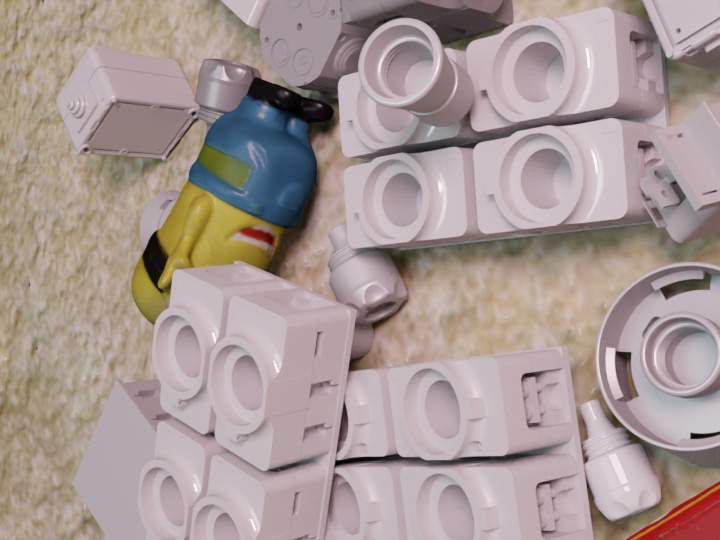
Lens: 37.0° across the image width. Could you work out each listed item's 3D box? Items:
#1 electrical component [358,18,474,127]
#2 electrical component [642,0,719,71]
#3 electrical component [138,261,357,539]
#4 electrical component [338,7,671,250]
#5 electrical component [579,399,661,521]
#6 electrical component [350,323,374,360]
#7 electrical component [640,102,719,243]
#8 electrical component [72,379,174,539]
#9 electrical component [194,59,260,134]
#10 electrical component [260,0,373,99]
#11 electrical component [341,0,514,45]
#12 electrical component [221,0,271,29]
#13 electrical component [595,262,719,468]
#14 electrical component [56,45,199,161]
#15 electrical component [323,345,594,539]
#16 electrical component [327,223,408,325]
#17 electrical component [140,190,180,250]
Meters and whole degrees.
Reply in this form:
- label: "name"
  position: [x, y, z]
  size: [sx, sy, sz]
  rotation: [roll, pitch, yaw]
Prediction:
- label: "electrical component"
  position: [0.032, -0.096, 0.545]
  size: [0.044, 0.065, 0.044]
  rotation: [-4, 82, 25]
- label: "electrical component"
  position: [0.171, -0.138, 0.504]
  size: [0.062, 0.061, 0.096]
  rotation: [-31, 71, 39]
- label: "electrical component"
  position: [-0.072, 0.100, 0.640]
  size: [0.105, 0.060, 0.186]
  rotation: [21, 109, 42]
- label: "electrical component"
  position: [0.072, -0.071, 0.597]
  size: [0.186, 0.060, 0.105]
  rotation: [-6, 87, 43]
- label: "electrical component"
  position: [0.132, 0.098, 0.563]
  size: [0.035, 0.035, 0.061]
  rotation: [-36, 65, 37]
- label: "electrical component"
  position: [-0.019, 0.042, 0.693]
  size: [0.040, 0.046, 0.040]
  rotation: [1, 92, 43]
- label: "electrical component"
  position: [0.169, -0.047, 0.503]
  size: [0.042, 0.081, 0.063]
  rotation: [66, 151, 20]
- label: "electrical component"
  position: [-0.125, 0.177, 0.785]
  size: [0.186, 0.060, 0.105]
  rotation: [44, 119, 33]
- label: "electrical component"
  position: [-0.097, -0.117, 0.764]
  size: [0.043, 0.043, 0.062]
  rotation: [25, 109, 40]
- label: "electrical component"
  position: [-0.021, -0.151, 0.688]
  size: [0.080, 0.051, 0.080]
  rotation: [1, 92, 43]
- label: "electrical component"
  position: [0.038, -0.213, 0.606]
  size: [0.062, 0.089, 0.150]
  rotation: [-6, 87, 43]
- label: "electrical component"
  position: [-0.070, -0.209, 0.732]
  size: [0.089, 0.050, 0.055]
  rotation: [47, 120, 32]
- label: "electrical component"
  position: [0.167, 0.046, 0.526]
  size: [0.099, 0.064, 0.099]
  rotation: [-9, 74, 34]
- label: "electrical component"
  position: [-0.180, -0.126, 0.804]
  size: [0.061, 0.096, 0.061]
  rotation: [-45, 61, 34]
- label: "electrical component"
  position: [0.036, 0.106, 0.612]
  size: [0.186, 0.060, 0.105]
  rotation: [-14, 81, 53]
- label: "electrical component"
  position: [0.000, 0.000, 0.677]
  size: [0.043, 0.043, 0.062]
  rotation: [-43, 62, 35]
- label: "electrical component"
  position: [-0.124, -0.028, 0.785]
  size: [0.047, 0.055, 0.055]
  rotation: [11, 99, 38]
